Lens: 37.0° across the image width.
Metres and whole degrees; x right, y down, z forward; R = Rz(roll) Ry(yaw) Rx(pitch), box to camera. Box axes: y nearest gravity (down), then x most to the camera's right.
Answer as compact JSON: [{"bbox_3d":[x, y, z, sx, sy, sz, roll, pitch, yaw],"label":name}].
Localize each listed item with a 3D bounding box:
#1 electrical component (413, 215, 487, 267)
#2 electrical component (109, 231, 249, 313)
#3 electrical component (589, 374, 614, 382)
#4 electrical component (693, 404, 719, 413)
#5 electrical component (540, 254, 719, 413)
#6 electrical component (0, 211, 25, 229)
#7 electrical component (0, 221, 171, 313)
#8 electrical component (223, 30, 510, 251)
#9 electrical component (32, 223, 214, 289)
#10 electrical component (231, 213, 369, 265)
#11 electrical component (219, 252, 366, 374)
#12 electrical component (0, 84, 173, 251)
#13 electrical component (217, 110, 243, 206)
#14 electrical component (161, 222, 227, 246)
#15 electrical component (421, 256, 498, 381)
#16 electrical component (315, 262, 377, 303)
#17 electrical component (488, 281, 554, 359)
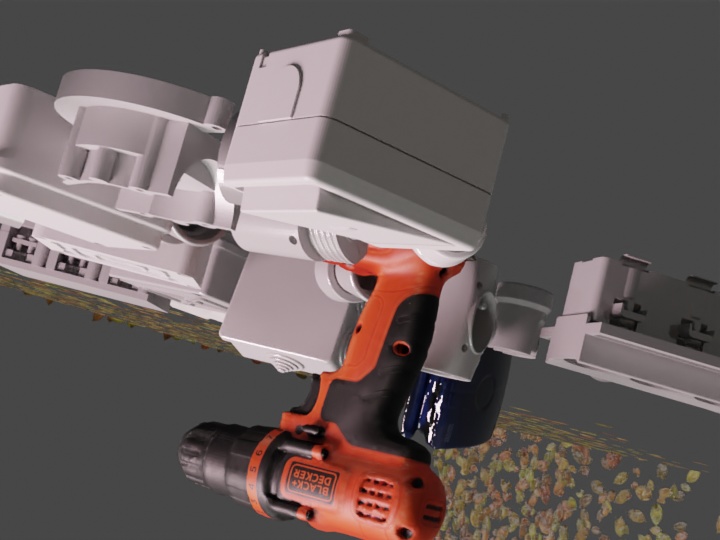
[{"bbox_3d":[0.047,-0.022,0.533,0.035,0.035,0.061,16,168,-10],"label":"electrical component"},{"bbox_3d":[-0.134,0.000,0.908,0.109,0.056,0.109,10,170,31],"label":"electrical component"},{"bbox_3d":[0.196,0.064,0.812,0.040,0.040,0.078,16,171,-5],"label":"electrical component"},{"bbox_3d":[0.269,0.070,0.672,0.109,0.056,0.109,19,171,-27],"label":"electrical component"},{"bbox_3d":[0.174,0.037,0.596,0.121,0.063,0.079,16,171,-11],"label":"electrical component"},{"bbox_3d":[-0.287,-0.064,0.800,0.081,0.043,0.043,19,171,-26],"label":"electrical component"},{"bbox_3d":[-0.251,-0.013,1.005,0.150,0.061,0.089,14,172,5],"label":"electrical component"},{"bbox_3d":[0.007,-0.039,0.400,0.096,0.061,0.062,21,170,-36],"label":"electrical component"},{"bbox_3d":[-0.157,-0.032,0.738,0.113,0.057,0.078,15,171,-1],"label":"electrical component"},{"bbox_3d":[-0.028,-0.027,0.593,0.081,0.043,0.043,8,169,37],"label":"electrical component"},{"bbox_3d":[-0.043,0.027,0.791,0.100,0.099,0.048,12,158,18],"label":"electrical component"},{"bbox_3d":[-0.164,-0.054,0.603,0.113,0.057,0.078,22,169,-40],"label":"electrical component"},{"bbox_3d":[-0.016,-0.043,0.470,0.081,0.043,0.043,12,171,18],"label":"electrical component"},{"bbox_3d":[-0.111,-0.037,0.664,0.045,0.045,0.055,21,170,-37],"label":"electrical component"},{"bbox_3d":[0.068,0.034,0.713,0.044,0.077,0.079,10,172,27],"label":"electrical component"},{"bbox_3d":[0.000,0.000,0.717,0.045,0.045,0.055,19,171,-28],"label":"electrical component"},{"bbox_3d":[0.111,0.035,0.749,0.040,0.046,0.040,14,172,2],"label":"electrical component"}]
